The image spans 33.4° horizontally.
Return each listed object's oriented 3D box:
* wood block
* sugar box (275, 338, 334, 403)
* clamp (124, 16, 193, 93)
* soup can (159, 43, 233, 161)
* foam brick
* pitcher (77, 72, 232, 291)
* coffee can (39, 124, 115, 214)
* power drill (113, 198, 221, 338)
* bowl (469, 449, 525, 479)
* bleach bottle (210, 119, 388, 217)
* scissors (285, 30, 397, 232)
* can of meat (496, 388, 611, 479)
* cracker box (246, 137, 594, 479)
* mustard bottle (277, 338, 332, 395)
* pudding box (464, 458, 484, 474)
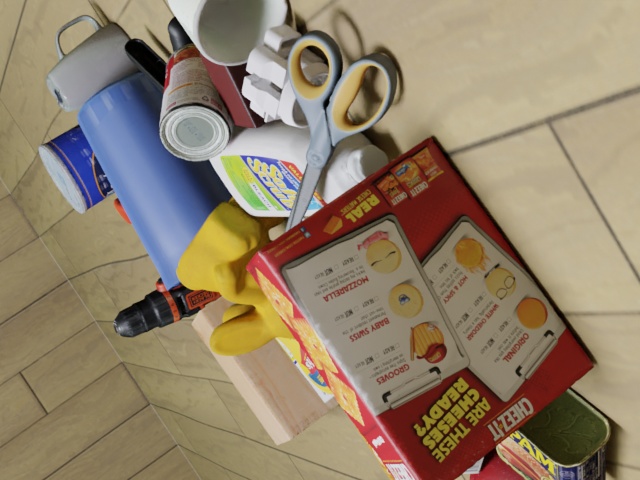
[{"bbox_3d":[-0.074,0.165,1.442,0.206,0.090,0.091,54,161,5],"label":"wood block"},{"bbox_3d":[-0.023,0.111,1.299,0.176,0.048,0.093,50,160,6],"label":"sugar box"},{"bbox_3d":[-0.126,-0.143,1.139,0.210,0.036,0.165,56,159,-9],"label":"clamp"},{"bbox_3d":[-0.117,-0.132,1.020,0.102,0.068,0.068,-93,-10,-46],"label":"soup can"},{"bbox_3d":[-0.063,-0.146,0.959,0.051,0.053,0.078,19,140,60],"label":"foam brick"},{"bbox_3d":[-0.186,-0.069,1.272,0.243,0.149,0.144,59,-155,1],"label":"pitcher"},{"bbox_3d":[-0.279,-0.114,1.394,0.103,0.140,0.103,47,159,24],"label":"coffee can"},{"bbox_3d":[-0.210,0.022,1.420,0.057,0.184,0.187,26,136,54],"label":"power drill"},{"bbox_3d":[0.192,0.257,1.010,0.162,0.055,0.162,47,160,23],"label":"bowl"},{"bbox_3d":[-0.016,-0.070,0.961,0.102,0.068,0.251,58,159,-15],"label":"bleach bottle"},{"bbox_3d":[-0.012,-0.085,0.849,0.096,0.016,0.202,43,132,1],"label":"scissors"},{"bbox_3d":[0.185,0.161,0.868,0.102,0.057,0.084,40,158,38],"label":"can of meat"},{"bbox_3d":[0.072,0.057,0.801,0.214,0.164,0.072,55,164,2],"label":"cracker box"},{"bbox_3d":[0.007,0.115,1.193,0.192,0.058,0.096,48,129,15],"label":"mustard bottle"},{"bbox_3d":[0.125,0.154,0.973,0.113,0.039,0.090,92,170,-57],"label":"pudding box"}]
